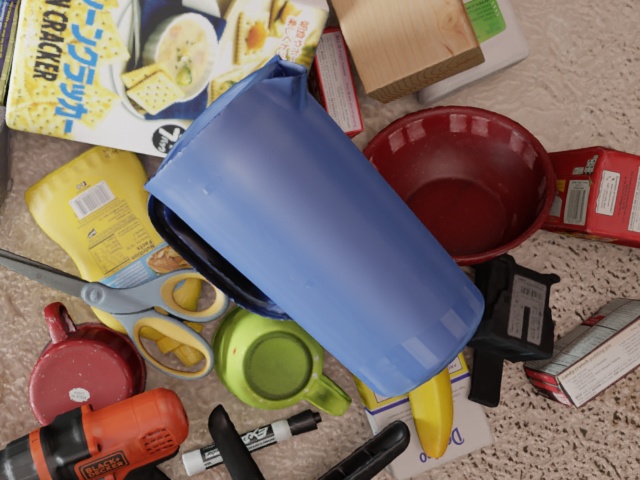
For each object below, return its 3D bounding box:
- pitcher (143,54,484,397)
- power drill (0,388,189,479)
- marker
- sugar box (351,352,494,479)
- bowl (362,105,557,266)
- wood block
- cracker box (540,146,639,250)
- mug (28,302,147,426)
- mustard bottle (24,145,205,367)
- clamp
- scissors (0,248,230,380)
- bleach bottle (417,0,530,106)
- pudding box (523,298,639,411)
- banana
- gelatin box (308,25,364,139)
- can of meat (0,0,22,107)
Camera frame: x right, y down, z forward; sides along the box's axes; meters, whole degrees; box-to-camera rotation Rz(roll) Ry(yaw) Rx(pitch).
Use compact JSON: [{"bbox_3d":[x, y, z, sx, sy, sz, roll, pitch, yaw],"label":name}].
[{"bbox_3d":[-0.005,0.001,0.772,0.145,0.149,0.242,-46,100,-9],"label":"pitcher"},{"bbox_3d":[-0.171,0.208,0.822,0.184,0.057,0.187,-20,131,-4],"label":"power drill"},{"bbox_3d":[-0.056,0.170,0.902,0.121,0.020,0.020,-19,93,-6],"label":"marker"},{"bbox_3d":[0.073,0.104,0.903,0.093,0.048,0.176,-20,96,-8],"label":"sugar box"},{"bbox_3d":[0.110,-0.034,0.878,0.162,0.055,0.162,-3,54,3],"label":"bowl"},{"bbox_3d":[0.047,-0.221,0.822,0.091,0.090,0.206,-22,87,13],"label":"wood block"},{"bbox_3d":[0.293,-0.023,0.866,0.213,0.164,0.072,10,91,-6],"label":"cracker box"},{"bbox_3d":[-0.192,0.104,0.855,0.093,0.081,0.117,-21,93,-6],"label":"mug"},{"bbox_3d":[-0.151,0.019,0.870,0.096,0.058,0.191,-32,94,-4],"label":"mustard bottle"},{"bbox_3d":[-0.037,0.219,0.857,0.164,0.036,0.210,16,112,-20],"label":"clamp"},{"bbox_3d":[-0.157,0.031,0.832,0.201,0.016,0.096,37,91,-4],"label":"scissors"},{"bbox_3d":[0.080,-0.247,0.892,0.102,0.068,0.251,-25,91,-4],"label":"bleach bottle"},{"bbox_3d":[0.236,0.094,0.898,0.113,0.090,0.039,-36,94,-5],"label":"pudding box"},{"bbox_3d":[0.058,0.083,0.860,0.070,0.037,0.198,-37,96,11],"label":"banana"},{"bbox_3d":[0.009,-0.126,0.878,0.030,0.073,0.089,-13,92,-6],"label":"gelatin box"},{"bbox_3d":[-0.284,-0.157,0.854,0.084,0.057,0.102,12,89,-8],"label":"can of meat"}]
